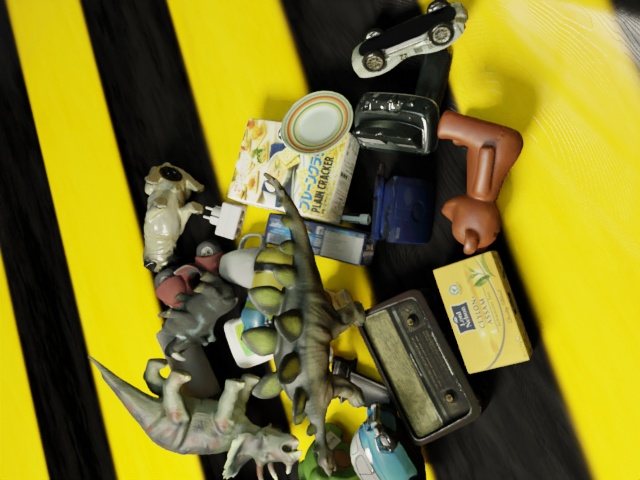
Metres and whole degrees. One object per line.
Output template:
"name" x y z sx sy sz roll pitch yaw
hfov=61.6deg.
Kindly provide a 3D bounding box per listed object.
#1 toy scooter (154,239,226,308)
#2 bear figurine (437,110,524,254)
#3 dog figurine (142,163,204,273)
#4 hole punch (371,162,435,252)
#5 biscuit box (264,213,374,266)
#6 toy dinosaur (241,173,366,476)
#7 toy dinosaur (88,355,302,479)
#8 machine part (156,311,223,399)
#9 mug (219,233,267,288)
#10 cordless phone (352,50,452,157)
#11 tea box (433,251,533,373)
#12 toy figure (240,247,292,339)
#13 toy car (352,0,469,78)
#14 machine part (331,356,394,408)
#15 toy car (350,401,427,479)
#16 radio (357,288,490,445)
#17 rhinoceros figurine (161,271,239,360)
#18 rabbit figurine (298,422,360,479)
"toy scooter" -0.251 0.097 1.095 0.184 0.075 0.135 -34 76 18
"bear figurine" 0.231 -0.083 0.826 0.132 0.120 0.195 25 106 29
"dog figurine" -0.332 -0.046 1.132 0.190 0.121 0.172 -56 30 36
"hole punch" 0.135 -0.048 0.877 0.092 0.115 0.142 9 94 19
"biscuit box" -0.002 -0.003 0.971 0.203 0.063 0.059 13 96 27
"toy dinosaur" -0.022 0.133 0.838 0.105 0.198 0.471 -10 85 38
"toy dinosaur" -0.233 0.331 0.987 0.405 0.131 0.192 11 83 -4
"machine part" -0.268 0.252 1.099 0.079 0.079 0.243 -35 74 23
"mug" -0.142 0.042 1.036 0.107 0.080 0.109 -2 85 33
"cordless phone" 0.139 -0.239 0.903 0.147 0.088 0.184 14 85 29
"tea box" 0.254 0.110 0.837 0.098 0.068 0.169 -23 80 25
"toy figure" -0.089 0.099 0.946 0.082 0.089 0.180 9 67 31
"toy car" 0.146 -0.332 0.892 0.202 0.056 0.073 -15 52 26
"machine part" 0.076 0.260 0.945 0.139 0.039 0.084 20 94 27
"toy car" 0.102 0.348 0.865 0.103 0.109 0.161 -29 107 15
"radio" 0.167 0.198 0.877 0.131 0.073 0.229 -32 76 24
"rhinoceros figurine" -0.235 0.148 1.025 0.112 0.073 0.190 40 105 -16
"rabbit figurine" 0.005 0.438 0.932 0.121 0.159 0.170 29 118 14
